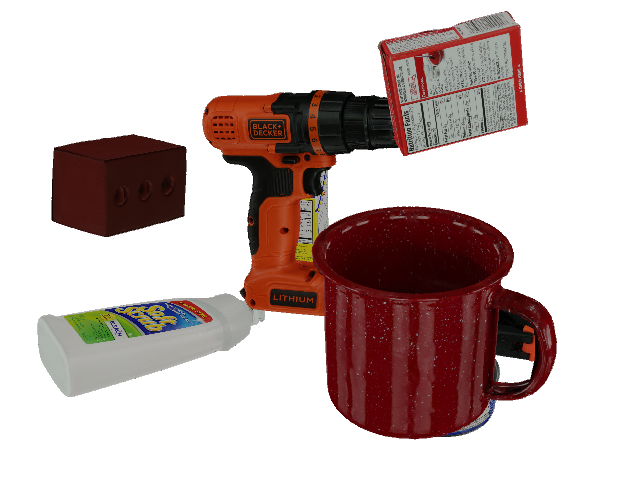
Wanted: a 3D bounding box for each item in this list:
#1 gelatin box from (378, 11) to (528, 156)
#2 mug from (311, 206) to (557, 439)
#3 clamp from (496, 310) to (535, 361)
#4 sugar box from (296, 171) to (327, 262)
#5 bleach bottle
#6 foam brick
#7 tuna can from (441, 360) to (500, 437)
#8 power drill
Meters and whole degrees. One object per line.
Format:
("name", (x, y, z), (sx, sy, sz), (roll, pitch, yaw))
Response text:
("gelatin box", (0.087, -0.102, 0.697), (0.089, 0.073, 0.030), (-14, 34, -1))
("mug", (0.054, 0.042, 0.504), (0.117, 0.081, 0.093), (11, 29, 24))
("clamp", (0.135, 0.064, 1.014), (0.172, 0.039, 0.120), (21, 34, 26))
("sugar box", (-0.017, -0.047, 1.117), (0.048, 0.093, 0.176), (3, -43, 7))
("bleach bottle", (-0.183, 0.103, 1.208), (0.250, 0.068, 0.103), (-13, 32, -30))
("foam brick", (-0.137, -0.039, 0.726), (0.051, 0.053, 0.078), (17, 22, 33))
("tuna can", (0.087, 0.106, 0.785), (0.086, 0.034, 0.086), (0, 30, 0))
("power drill", (-0.004, -0.032, 0.890), (0.185, 0.188, 0.057), (4, 18, 24))
